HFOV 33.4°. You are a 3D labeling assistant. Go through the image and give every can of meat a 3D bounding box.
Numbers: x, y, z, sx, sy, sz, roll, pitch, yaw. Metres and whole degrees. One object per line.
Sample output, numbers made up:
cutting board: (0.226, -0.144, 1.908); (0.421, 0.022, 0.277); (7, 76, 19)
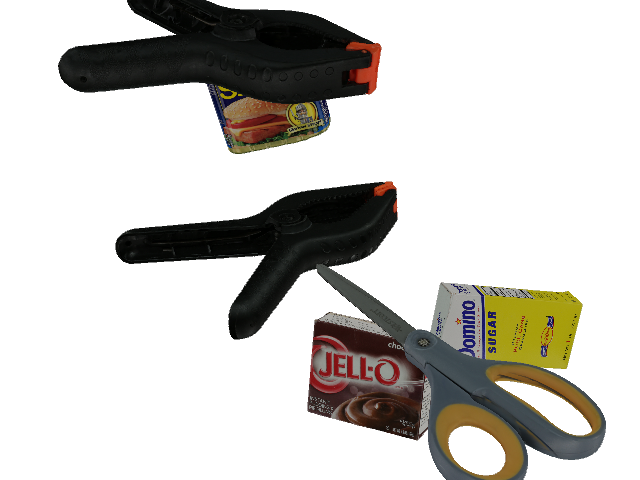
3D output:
can of meat: (-0.047, -0.131, 0.948); (0.102, 0.084, 0.057); (-10, 31, 11)

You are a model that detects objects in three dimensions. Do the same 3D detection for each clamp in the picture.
clamp: (-0.056, -0.104, 0.593); (0.171, 0.039, 0.120); (13, 44, 15)
clamp: (-0.033, -0.002, 0.776); (0.209, 0.036, 0.165); (-26, 35, -37)

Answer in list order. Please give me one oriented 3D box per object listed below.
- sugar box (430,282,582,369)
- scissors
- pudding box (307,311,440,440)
sugar box: (0.226, 0.106, 1.313); (0.176, 0.093, 0.048); (3, 18, -17)
scissors: (0.050, 0.072, 0.567); (0.202, 0.016, 0.096); (23, 44, 31)
pudding box: (0.047, 0.121, 0.963); (0.114, 0.090, 0.039); (10, 17, 21)
